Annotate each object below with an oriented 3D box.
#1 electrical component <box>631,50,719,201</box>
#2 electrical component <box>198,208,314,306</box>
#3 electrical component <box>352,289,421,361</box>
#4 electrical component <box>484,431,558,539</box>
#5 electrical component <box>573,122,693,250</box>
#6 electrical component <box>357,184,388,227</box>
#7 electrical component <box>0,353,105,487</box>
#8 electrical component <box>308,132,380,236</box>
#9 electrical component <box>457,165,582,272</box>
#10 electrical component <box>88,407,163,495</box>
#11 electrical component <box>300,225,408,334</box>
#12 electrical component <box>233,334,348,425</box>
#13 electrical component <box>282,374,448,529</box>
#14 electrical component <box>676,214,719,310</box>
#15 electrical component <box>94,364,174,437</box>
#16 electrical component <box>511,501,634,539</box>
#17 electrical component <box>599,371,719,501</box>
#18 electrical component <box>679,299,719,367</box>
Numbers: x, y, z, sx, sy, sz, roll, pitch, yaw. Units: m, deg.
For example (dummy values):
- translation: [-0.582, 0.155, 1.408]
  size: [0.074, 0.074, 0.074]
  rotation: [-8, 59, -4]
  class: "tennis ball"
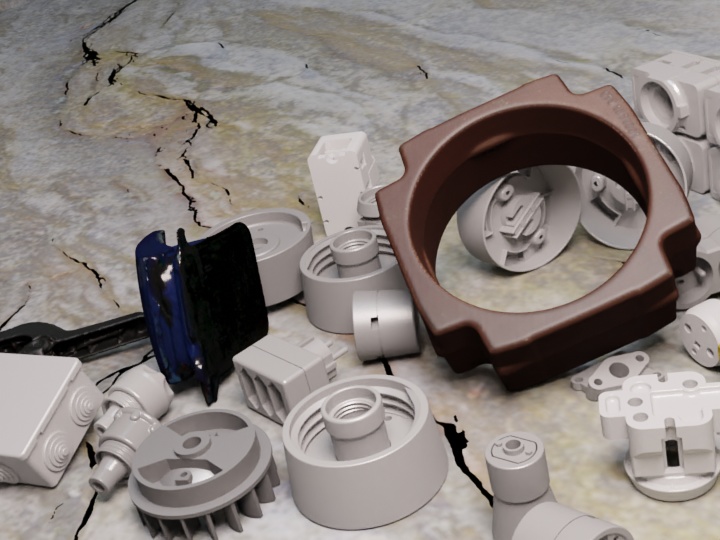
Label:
- translation: [0.320, -0.119, 0.948]
  size: [0.060, 0.105, 0.186]
  rotation: [-23, 29, -18]
  class: "electrical component"
- translation: [-0.090, -0.005, 0.972]
  size: [0.108, 0.060, 0.108]
  rotation: [-11, 28, 6]
  class: "electrical component"
- translation: [0.021, 0.042, 0.842]
  size: [0.047, 0.055, 0.055]
  rotation: [-6, 28, 7]
  class: "electrical component"
- translation: [0.095, 0.128, 0.632]
  size: [0.044, 0.065, 0.044]
  rotation: [-11, 27, 6]
  class: "electrical component"
- translation: [0.234, -0.075, 0.920]
  size: [0.099, 0.099, 0.064]
  rotation: [3, 26, 29]
  class: "electrical component"
- translation: [0.024, -0.046, 1.002]
  size: [0.048, 0.055, 0.066]
  rotation: [10, 36, 38]
  class: "electrical component"
- translation: [-0.254, 0.114, 0.815]
  size: [0.100, 0.048, 0.099]
  rotation: [1, 49, 28]
  class: "electrical component"
- translation: [-0.012, -0.085, 1.054]
  size: [0.050, 0.089, 0.055]
  rotation: [-5, 29, 17]
  class: "electrical component"
- translation: [0.133, -0.049, 0.913]
  size: [0.099, 0.099, 0.064]
  rotation: [-31, 26, -30]
  class: "electrical component"
- translation: [-0.169, 0.133, 0.771]
  size: [0.048, 0.048, 0.062]
  rotation: [3, 38, 29]
  class: "electrical component"
- translation: [0.000, 0.000, 0.921]
  size: [0.108, 0.060, 0.108]
  rotation: [-11, 28, 6]
  class: "electrical component"
- translation: [-0.043, 0.075, 0.814]
  size: [0.077, 0.047, 0.066]
  rotation: [-32, 33, -31]
  class: "electrical component"
- translation: [0.000, 0.112, 0.712]
  size: [0.108, 0.060, 0.108]
  rotation: [-11, 28, 6]
  class: "electrical component"
- translation: [0.279, -0.020, 0.838]
  size: [0.138, 0.052, 0.073]
  rotation: [-17, 28, -4]
  class: "electrical component"
- translation: [-0.177, 0.105, 0.825]
  size: [0.043, 0.043, 0.062]
  rotation: [7, 35, 34]
  class: "electrical component"
- translation: [0.114, 0.157, 0.583]
  size: [0.055, 0.055, 0.047]
  rotation: [-31, 28, -30]
  class: "electrical component"
- translation: [0.187, 0.101, 0.649]
  size: [0.078, 0.057, 0.058]
  rotation: [-7, 28, 13]
  class: "electrical component"
- translation: [0.258, 0.038, 0.749]
  size: [0.055, 0.045, 0.045]
  rotation: [-24, 29, -17]
  class: "electrical component"
